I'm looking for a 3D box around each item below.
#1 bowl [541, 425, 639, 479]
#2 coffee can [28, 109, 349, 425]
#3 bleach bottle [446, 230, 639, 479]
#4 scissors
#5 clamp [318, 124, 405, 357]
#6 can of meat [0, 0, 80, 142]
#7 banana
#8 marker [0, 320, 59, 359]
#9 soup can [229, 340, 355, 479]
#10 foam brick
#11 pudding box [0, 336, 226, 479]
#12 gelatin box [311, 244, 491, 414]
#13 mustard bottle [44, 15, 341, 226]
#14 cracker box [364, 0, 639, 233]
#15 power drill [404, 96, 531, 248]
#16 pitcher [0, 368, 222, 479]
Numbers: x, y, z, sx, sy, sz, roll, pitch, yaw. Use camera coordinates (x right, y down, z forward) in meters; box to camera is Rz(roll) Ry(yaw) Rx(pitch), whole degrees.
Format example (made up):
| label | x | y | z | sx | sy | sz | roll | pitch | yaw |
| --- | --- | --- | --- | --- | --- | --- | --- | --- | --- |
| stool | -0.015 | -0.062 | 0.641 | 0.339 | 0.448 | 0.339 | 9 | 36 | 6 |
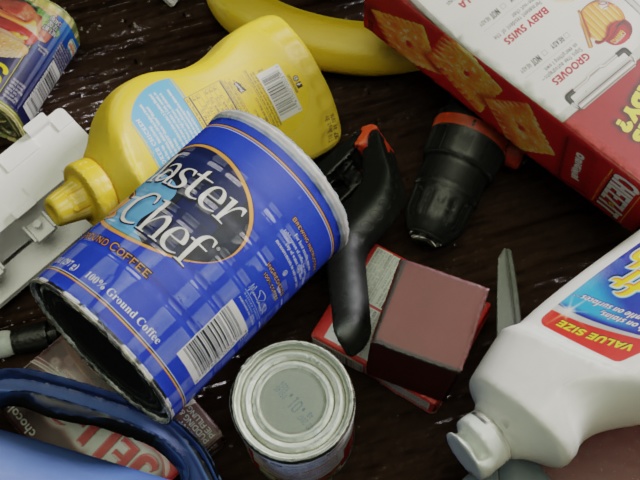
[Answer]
| label | x | y | z | sx | sy | sz | roll | pitch | yaw |
| --- | --- | --- | --- | --- | --- | --- | --- | --- | --- |
| bowl | 0.169 | 0.121 | 0.615 | 0.162 | 0.055 | 0.162 | -2 | 71 | 5 |
| coffee can | -0.068 | 0.013 | 0.571 | 0.103 | 0.103 | 0.140 | 39 | 68 | 13 |
| bleach bottle | 0.179 | 0.049 | 0.564 | 0.250 | 0.068 | 0.103 | -33 | 48 | -15 |
| scissors | 0.088 | 0.108 | 0.589 | 0.096 | 0.016 | 0.202 | -15 | 71 | 1 |
| clamp | -0.004 | 0.001 | 0.660 | 0.120 | 0.039 | 0.171 | -2 | 47 | 28 |
| can of meat | -0.223 | -0.125 | 0.714 | 0.102 | 0.057 | 0.084 | 24 | 71 | 9 |
| banana | -0.001 | -0.147 | 0.726 | 0.198 | 0.037 | 0.069 | 22 | 73 | 9 |
| marker | -0.223 | 0.070 | 0.664 | 0.121 | 0.020 | 0.020 | -12 | 71 | -3 |
| soup can | -0.014 | 0.101 | 0.605 | 0.068 | 0.102 | 0.068 | -1 | 70 | 1 |
| foam brick | 0.059 | 0.053 | 0.600 | 0.051 | 0.078 | 0.053 | 19 | 73 | 7 |
| pudding box | -0.125 | 0.107 | 0.638 | 0.090 | 0.039 | 0.113 | -41 | 75 | -12 |
| gelatin box | 0.050 | 0.053 | 0.659 | 0.089 | 0.030 | 0.073 | 28 | 72 | 10 |
| mustard bottle | -0.082 | -0.060 | 0.653 | 0.191 | 0.058 | 0.096 | -32 | 100 | -29 |
| cracker box | 0.158 | -0.134 | 0.638 | 0.214 | 0.072 | 0.164 | 40 | 78 | 12 |
| power drill | 0.163 | -0.051 | 0.678 | 0.188 | 0.057 | 0.184 | 23 | 75 | 8 |
| pitcher | -0.099 | 0.170 | 0.549 | 0.242 | 0.145 | 0.149 | 16 | 95 | -13 |
